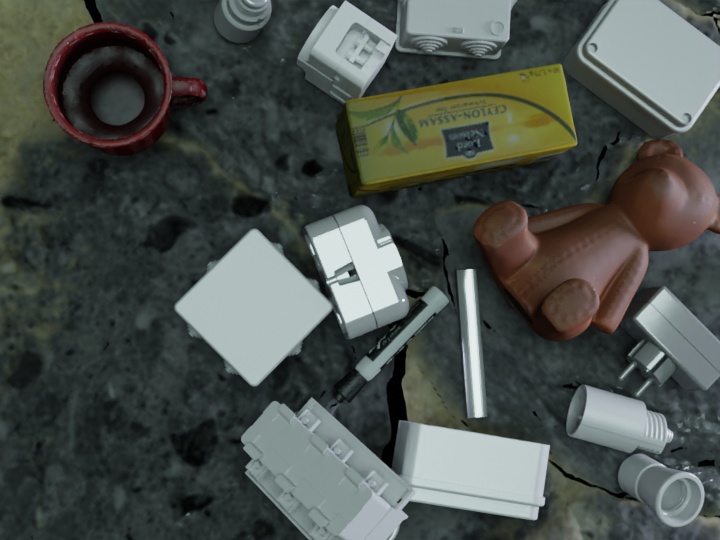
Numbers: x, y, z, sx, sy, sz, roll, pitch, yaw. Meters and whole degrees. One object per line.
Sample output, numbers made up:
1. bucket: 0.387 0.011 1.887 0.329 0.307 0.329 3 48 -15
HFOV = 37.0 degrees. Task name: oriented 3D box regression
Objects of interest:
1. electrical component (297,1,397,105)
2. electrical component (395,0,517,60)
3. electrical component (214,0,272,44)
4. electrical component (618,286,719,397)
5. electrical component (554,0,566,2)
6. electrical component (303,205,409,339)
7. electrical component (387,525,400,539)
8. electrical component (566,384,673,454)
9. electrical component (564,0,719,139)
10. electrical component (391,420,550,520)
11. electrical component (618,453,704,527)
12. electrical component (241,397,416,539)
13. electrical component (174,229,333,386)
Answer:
1. electrical component: -0.012 -0.168 0.839 0.056 0.089 0.050 34 84 -3
2. electrical component: 0.077 -0.222 0.872 0.100 0.048 0.099 4 86 -6
3. electrical component: -0.089 -0.207 0.843 0.040 0.078 0.040 3 81 -19
4. electrical component: 0.242 0.068 0.872 0.083 0.047 0.075 45 84 -2
5. electrical component: 0.166 -0.258 0.878 0.078 0.057 0.058 29 85 -3
6. electrical component: 0.000 0.000 0.849 0.059 0.054 0.095 -22 89 -6
7. electrical component: 0.010 0.195 0.835 0.048 0.062 0.048 0 87 -6
8. electrical component: 0.213 0.124 0.868 0.081 0.043 0.043 16 85 -4
9. electrical component: 0.235 -0.169 0.880 0.113 0.057 0.078 36 84 -3
10. electrical component: 0.083 0.155 0.837 0.113 0.078 0.057 10 83 -5
11. electrical component: 0.236 0.172 0.856 0.044 0.065 0.044 -3 100 -19
12. electrical component: -0.030 0.154 0.801 0.078 0.063 0.121 -48 53 -6
13. electrical component: -0.083 0.030 0.842 0.100 0.048 0.099 45 84 -2
